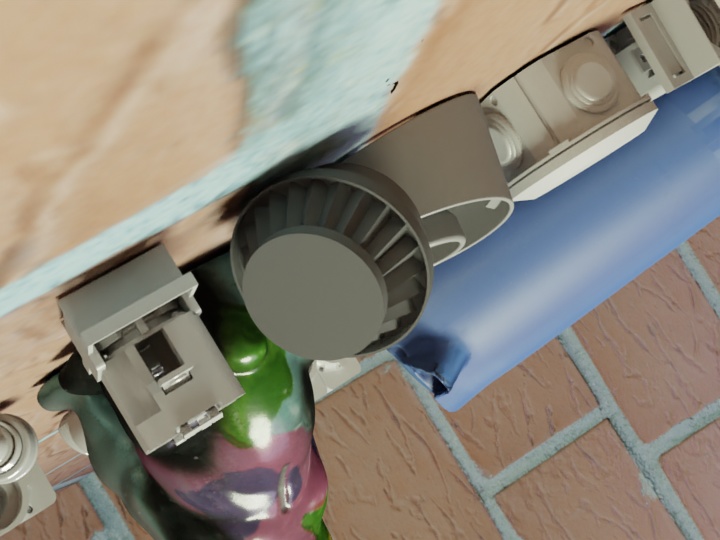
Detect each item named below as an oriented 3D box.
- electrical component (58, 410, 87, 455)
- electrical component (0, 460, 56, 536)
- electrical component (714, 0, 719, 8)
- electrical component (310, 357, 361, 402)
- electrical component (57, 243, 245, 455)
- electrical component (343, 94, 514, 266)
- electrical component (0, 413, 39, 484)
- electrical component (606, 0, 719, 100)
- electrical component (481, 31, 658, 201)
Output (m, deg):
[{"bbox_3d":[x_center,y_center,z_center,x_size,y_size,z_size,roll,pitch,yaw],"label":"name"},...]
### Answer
[{"bbox_3d":[-0.174,0.103,0.731,0.043,0.043,0.081,-28,176,-43],"label":"electrical component"},{"bbox_3d":[-0.265,0.164,0.746,0.089,0.050,0.056,-29,176,-40],"label":"electrical component"},{"bbox_3d":[0.212,-0.143,0.426,0.105,0.060,0.186,-34,176,38],"label":"electrical component"},{"bbox_3d":[-0.079,0.088,0.964,0.150,0.089,0.062,-28,175,-47],"label":"electrical component"},{"bbox_3d":[-0.075,0.032,0.389,0.042,0.063,0.081,-30,177,-17],"label":"electrical component"},{"bbox_3d":[0.017,-0.033,0.471,0.099,0.064,0.099,-21,166,-6],"label":"electrical component"},{"bbox_3d":[-0.177,0.086,0.522,0.035,0.035,0.061,-31,175,-12],"label":"electrical component"},{"bbox_3d":[0.155,-0.112,0.530,0.081,0.042,0.064,-29,178,-37],"label":"electrical component"},{"bbox_3d":[0.095,-0.071,0.509,0.080,0.051,0.080,-31,177,-2],"label":"electrical component"}]
